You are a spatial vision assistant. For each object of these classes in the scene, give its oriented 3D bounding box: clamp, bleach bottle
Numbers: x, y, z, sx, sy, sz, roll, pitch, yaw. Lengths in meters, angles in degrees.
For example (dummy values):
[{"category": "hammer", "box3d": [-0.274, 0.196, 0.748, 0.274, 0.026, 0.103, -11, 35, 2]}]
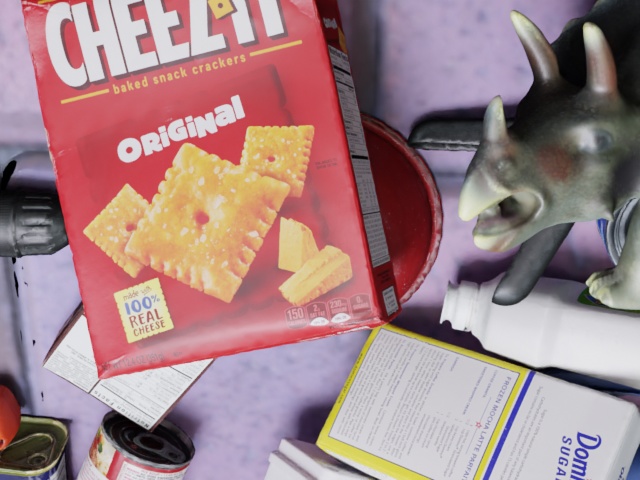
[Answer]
[{"category": "clamp", "box3d": [0.138, -0.056, 0.617, 0.171, 0.039, 0.120, -37, 83, 7]}, {"category": "bleach bottle", "box3d": [0.201, 0.061, 0.657, 0.251, 0.102, 0.068, 11, 100, 8]}]

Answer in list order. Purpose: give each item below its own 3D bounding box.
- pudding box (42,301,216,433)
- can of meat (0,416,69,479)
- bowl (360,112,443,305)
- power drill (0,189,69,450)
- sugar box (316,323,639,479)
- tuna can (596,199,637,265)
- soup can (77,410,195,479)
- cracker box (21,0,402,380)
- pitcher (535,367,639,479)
[{"category": "pudding box", "box3d": [-0.118, 0.065, 0.702, 0.090, 0.039, 0.114, 34, 126, -13]}, {"category": "can of meat", "box3d": [-0.230, 0.175, 0.764, 0.102, 0.057, 0.084, 5, 119, 3]}, {"category": "bowl", "box3d": [-0.004, 0.001, 0.657, 0.162, 0.055, 0.162, 2, 117, 4]}, {"category": "power drill", "box3d": [-0.246, 0.050, 0.703, 0.184, 0.057, 0.188, 1, 115, 0]}, {"category": "sugar box", "box3d": [0.094, 0.118, 0.642, 0.176, 0.093, 0.048, 18, 162, 32]}, {"category": "tuna can", "box3d": [0.212, -0.013, 0.643, 0.086, 0.033, 0.086, 2, 117, 4]}, {"category": "soup can", "box3d": [-0.136, 0.178, 0.740, 0.068, 0.068, 0.102, 23, 105, -7]}, {"category": "cracker box", "box3d": [-0.059, -0.044, 0.584, 0.164, 0.072, 0.214, -12, 91, 13]}, {"category": "pitcher", "box3d": [0.225, 0.178, 0.695, 0.243, 0.145, 0.149, 1, 132, 0]}]
